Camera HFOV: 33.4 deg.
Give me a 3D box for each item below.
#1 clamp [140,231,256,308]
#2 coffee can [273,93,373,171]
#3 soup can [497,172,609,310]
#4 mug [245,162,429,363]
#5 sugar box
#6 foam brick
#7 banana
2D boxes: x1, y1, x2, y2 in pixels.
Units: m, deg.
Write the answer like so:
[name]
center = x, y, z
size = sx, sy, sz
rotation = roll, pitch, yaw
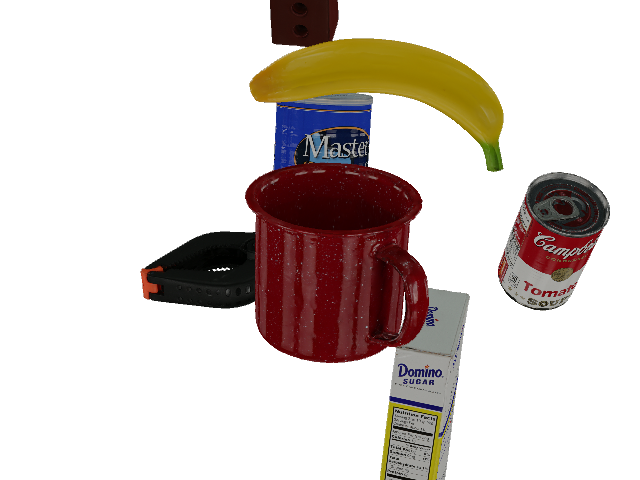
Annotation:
[clamp]
center = -0.050, 0.012, 0.915
size = 0.209, 0.036, 0.164
rotation = -7, 31, -10
[coffee can]
center = 0.001, -0.086, 1.135
size = 0.103, 0.140, 0.103
rotation = 3, 12, -1
[soup can]
center = 0.191, 0.002, 0.887
size = 0.068, 0.068, 0.102
rotation = 0, -40, -8
[mug]
center = 0.014, 0.017, 0.570
size = 0.093, 0.081, 0.117
rotation = -20, 34, -38
[sugar box]
center = 0.071, 0.131, 0.768
size = 0.048, 0.176, 0.093
rotation = 8, 25, 12
[foam brick]
center = -0.014, -0.211, 0.911
size = 0.053, 0.078, 0.051
rotation = 5, 45, 8
[banana]
center = 0.052, -0.105, 0.745
size = 0.197, 0.069, 0.037
rotation = 15, -2, -15
